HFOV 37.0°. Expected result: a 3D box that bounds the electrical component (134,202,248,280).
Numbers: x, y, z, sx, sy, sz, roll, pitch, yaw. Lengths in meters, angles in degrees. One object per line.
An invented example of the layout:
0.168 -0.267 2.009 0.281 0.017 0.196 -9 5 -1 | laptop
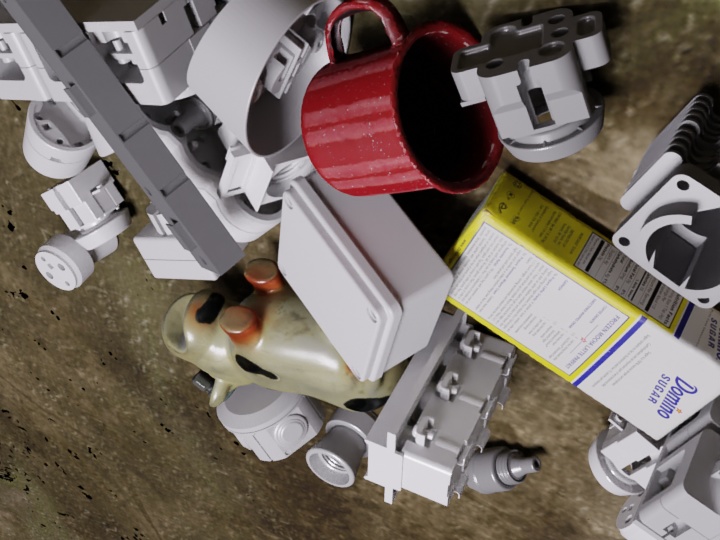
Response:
-0.133 -0.036 0.798 0.066 0.047 0.076 2 130 36 | electrical component

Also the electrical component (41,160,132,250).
-0.212 -0.050 0.847 0.066 0.048 0.055 -15 111 45 | electrical component

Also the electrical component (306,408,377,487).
-0.012 0.143 0.881 0.045 0.055 0.045 21 139 19 | electrical component

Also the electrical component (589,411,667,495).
0.186 0.120 0.716 0.066 0.048 0.055 40 134 -4 | electrical component

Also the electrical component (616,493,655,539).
0.215 0.183 0.757 0.055 0.045 0.045 38 142 -1 | electrical component

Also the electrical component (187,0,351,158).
-0.049 -0.120 0.609 0.064 0.099 0.099 41 142 4 | electrical component

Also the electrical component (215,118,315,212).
-0.056 -0.078 0.676 0.063 0.081 0.042 57 146 21 | electrical component

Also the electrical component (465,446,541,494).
0.110 0.150 0.812 0.061 0.035 0.035 -19 116 44 | electrical component

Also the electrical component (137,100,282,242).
-0.116 -0.072 0.739 0.138 0.052 0.074 42 144 -14 | electrical component

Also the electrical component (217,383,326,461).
-0.072 0.111 0.877 0.080 0.080 0.051 0 135 37 | electrical component

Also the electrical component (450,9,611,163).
0.093 -0.093 0.555 0.078 0.058 0.057 -12 127 21 | electrical component

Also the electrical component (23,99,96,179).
-0.221 -0.100 0.795 0.055 0.055 0.047 40 146 -4 | electrical component

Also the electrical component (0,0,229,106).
-0.157 -0.147 0.668 0.150 0.089 0.061 7 133 32 | electrical component

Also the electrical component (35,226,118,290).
-0.234 -0.016 0.889 0.045 0.055 0.045 20 139 19 | electrical component

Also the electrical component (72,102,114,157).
-0.182 -0.118 0.757 0.044 0.044 0.065 -12 116 44 | electrical component

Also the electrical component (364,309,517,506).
0.057 0.093 0.724 0.063 0.121 0.078 19 139 17 | electrical component

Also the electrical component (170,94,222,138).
-0.099 -0.106 0.688 0.035 0.061 0.035 21 139 19 | electrical component

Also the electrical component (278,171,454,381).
0.000 0.000 0.683 0.108 0.056 0.108 53 159 19 | electrical component

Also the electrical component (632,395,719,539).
0.270 0.152 0.634 0.186 0.105 0.060 35 142 3 | electrical component
